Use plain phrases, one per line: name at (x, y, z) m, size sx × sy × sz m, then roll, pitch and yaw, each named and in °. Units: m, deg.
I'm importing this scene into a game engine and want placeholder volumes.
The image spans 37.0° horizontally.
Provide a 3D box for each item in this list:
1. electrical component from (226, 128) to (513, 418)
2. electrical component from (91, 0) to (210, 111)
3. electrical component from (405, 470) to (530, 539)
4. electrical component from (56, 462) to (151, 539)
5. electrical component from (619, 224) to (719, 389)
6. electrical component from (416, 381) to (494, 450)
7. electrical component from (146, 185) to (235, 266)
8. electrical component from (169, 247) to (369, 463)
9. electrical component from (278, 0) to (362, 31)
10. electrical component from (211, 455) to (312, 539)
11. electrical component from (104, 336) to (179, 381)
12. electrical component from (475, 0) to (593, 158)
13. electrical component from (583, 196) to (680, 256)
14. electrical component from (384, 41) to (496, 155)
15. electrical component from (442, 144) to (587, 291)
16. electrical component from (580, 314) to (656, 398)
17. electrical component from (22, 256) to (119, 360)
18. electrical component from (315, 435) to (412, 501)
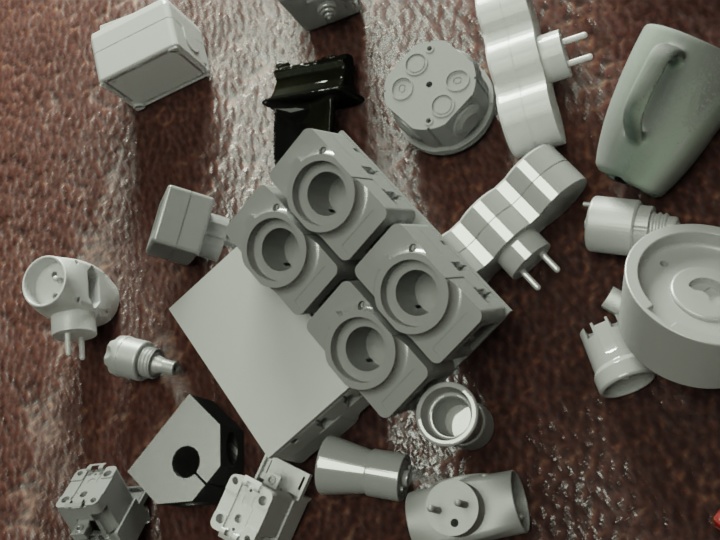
electrical component at (0.000, 0.000, 0.762) m, size 0.186 × 0.060 × 0.105 m, roll 48°, pitch 111°, yaw 18°
electrical component at (-0.192, -0.190, 0.953) m, size 0.096 × 0.062 × 0.061 m, roll -22°, pitch 68°, yaw 16°
electrical component at (0.068, 0.162, 0.730) m, size 0.077 × 0.079 × 0.044 m, roll -16°, pitch 69°, yaw 17°
electrical component at (-0.201, 0.189, 0.838) m, size 0.042 × 0.063 × 0.081 m, roll -8°, pitch 30°, yaw 19°
electrical component at (0.222, 0.028, 0.702) m, size 0.108 × 0.060 × 0.108 m, roll 1°, pitch 45°, yaw -1°
electrical component at (0.070, 0.105, 0.754) m, size 0.044 × 0.065 × 0.044 m, roll -7°, pitch 72°, yaw 21°
electrical component at (-0.130, -0.030, 0.879) m, size 0.076 × 0.083 × 0.047 m, roll 17°, pitch 80°, yaw -13°
electrical component at (-0.063, 0.062, 0.825) m, size 0.089 × 0.062 × 0.150 m, roll -42°, pitch 64°, yaw 7°
electrical component at (-0.042, -0.249, 0.907) m, size 0.061 × 0.062 × 0.096 m, roll -17°, pitch 69°, yaw 18°
electrical component at (-0.074, 0.179, 0.795) m, size 0.042 × 0.064 × 0.081 m, roll 21°, pitch 83°, yaw 25°
electrical component at (-0.178, 0.075, 0.885) m, size 0.061 × 0.035 × 0.035 m, roll 10°, pitch 79°, yaw 22°
electrical component at (0.137, -0.158, 0.810) m, size 0.074 × 0.052 × 0.138 m, roll -16°, pitch 69°, yaw 18°
electrical component at (0.194, -0.029, 0.756) m, size 0.078 × 0.040 × 0.040 m, roll 8°, pitch 78°, yaw 25°
electrical component at (0.062, -0.134, 0.836) m, size 0.080 × 0.051 × 0.080 m, roll -6°, pitch 73°, yaw 21°
electrical component at (0.112, -0.018, 0.780) m, size 0.138 × 0.052 × 0.073 m, roll -43°, pitch 71°, yaw 6°
electrical component at (0.176, 0.059, 0.739) m, size 0.040 × 0.040 × 0.046 m, roll -26°, pitch 61°, yaw 14°
electrical component at (-0.240, 0.036, 0.898) m, size 0.043 × 0.077 × 0.079 m, roll -15°, pitch 70°, yaw 18°
electrical component at (0.005, 0.147, 0.784) m, size 0.065 × 0.044 × 0.044 m, roll 6°, pitch 77°, yaw 19°
